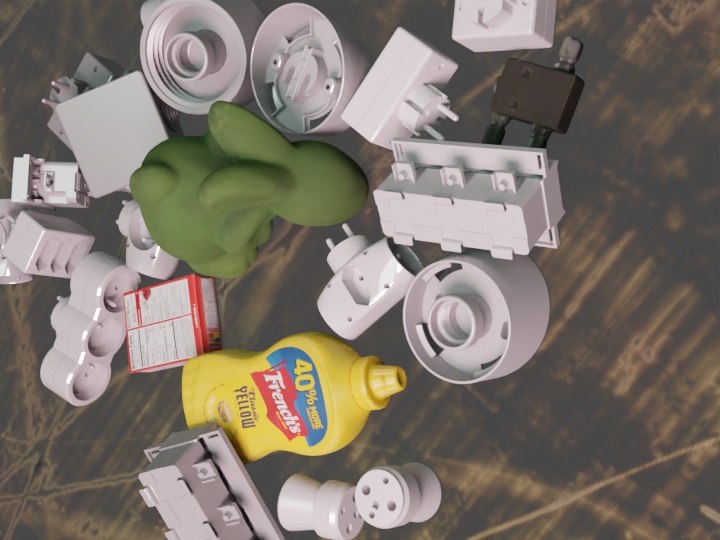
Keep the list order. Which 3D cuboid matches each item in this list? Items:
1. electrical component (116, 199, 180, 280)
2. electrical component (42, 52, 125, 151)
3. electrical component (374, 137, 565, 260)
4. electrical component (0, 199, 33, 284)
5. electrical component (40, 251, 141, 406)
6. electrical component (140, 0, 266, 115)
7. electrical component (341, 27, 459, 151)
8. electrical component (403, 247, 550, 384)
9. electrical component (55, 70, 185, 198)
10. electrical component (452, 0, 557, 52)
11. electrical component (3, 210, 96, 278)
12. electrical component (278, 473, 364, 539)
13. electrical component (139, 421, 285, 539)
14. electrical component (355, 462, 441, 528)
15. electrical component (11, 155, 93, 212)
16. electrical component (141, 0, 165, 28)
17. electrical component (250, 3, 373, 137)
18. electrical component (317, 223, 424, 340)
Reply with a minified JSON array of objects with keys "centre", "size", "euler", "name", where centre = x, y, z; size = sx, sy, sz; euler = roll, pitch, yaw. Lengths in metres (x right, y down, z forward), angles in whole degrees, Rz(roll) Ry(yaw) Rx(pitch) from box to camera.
[{"centre":[-0.188,-0.040,0.960],"size":[0.079,0.044,0.077],"euler":[23,97,32],"name":"electrical component"},{"centre":[-0.262,-0.157,1.001],"size":[0.047,0.076,0.083],"euler":[42,107,29],"name":"electrical component"},{"centre":[0.076,-0.049,0.774],"size":[0.121,0.063,0.078],"euler":[9,130,33],"name":"electrical component"},{"centre":[-0.362,-0.024,1.068],"size":[0.079,0.044,0.077],"euler":[-12,78,30],"name":"electrical component"},{"centre":[-0.258,0.047,0.989],"size":[0.074,0.052,0.138],"euler":[25,99,32],"name":"electrical component"},{"centre":[-0.133,-0.183,0.907],"size":[0.108,0.060,0.108],"euler":[6,110,18],"name":"electrical component"},{"centre":[0.043,-0.127,0.821],"size":[0.076,0.047,0.083],"euler":[42,107,27],"name":"electrical component"},{"centre":[0.083,0.032,0.782],"size":[0.099,0.064,0.099],"euler":[7,102,36],"name":"electrical component"},{"centre":[-0.207,-0.121,0.952],"size":[0.100,0.048,0.099],"euler":[-19,99,14],"name":"electrical component"},{"centre":[0.097,-0.191,0.776],"size":[0.066,0.077,0.047],"euler":[4,87,33],"name":"electrical component"},{"centre":[-0.305,-0.032,1.020],"size":[0.077,0.066,0.047],"euler":[34,103,30],"name":"electrical component"},{"centre":[-0.029,0.184,0.834],"size":[0.055,0.045,0.045],"euler":[3,86,32],"name":"electrical component"},{"centre":[-0.118,0.190,0.846],"size":[0.079,0.063,0.121],"euler":[-19,106,30],"name":"electrical component"},{"centre":[0.028,0.166,0.793],"size":[0.045,0.055,0.045],"euler":[-4,83,32],"name":"electrical component"},{"centre":[-0.288,-0.081,1.011],"size":[0.064,0.081,0.042],"euler":[1,86,3],"name":"electrical component"},{"centre":[-0.165,-0.233,0.969],"size":[0.065,0.044,0.044],"euler":[-6,81,37],"name":"electrical component"},{"centre":[-0.040,-0.156,0.857],"size":[0.099,0.064,0.099],"euler":[-2,86,33],"name":"electrical component"},{"centre":[0.000,0.000,0.836],"size":[0.077,0.043,0.079],"euler":[-42,64,21],"name":"electrical component"}]
